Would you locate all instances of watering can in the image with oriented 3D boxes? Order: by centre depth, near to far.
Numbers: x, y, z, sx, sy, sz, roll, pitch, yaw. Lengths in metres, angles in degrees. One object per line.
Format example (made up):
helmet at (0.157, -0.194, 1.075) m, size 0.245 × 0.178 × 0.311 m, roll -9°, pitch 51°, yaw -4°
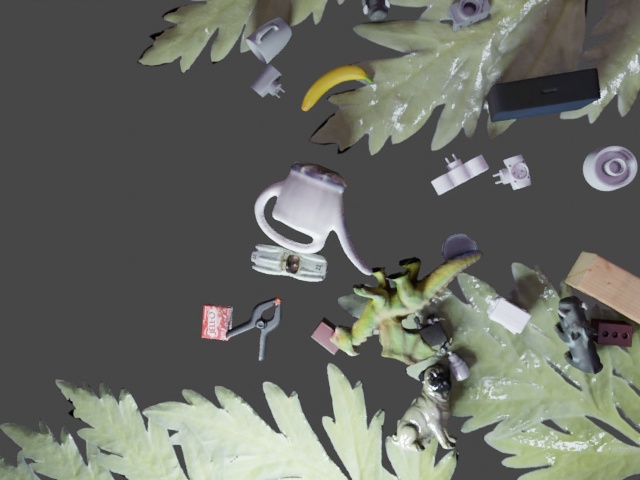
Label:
watering can at (0.004, -0.065, 1.289) m, size 0.349 × 0.224 × 0.104 m, roll 23°, pitch 3°, yaw 14°

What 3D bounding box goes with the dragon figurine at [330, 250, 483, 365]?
dragon figurine at (0.217, 0.179, 1.253) m, size 0.410 × 0.241 × 0.123 m, roll -13°, pitch 7°, yaw 5°
